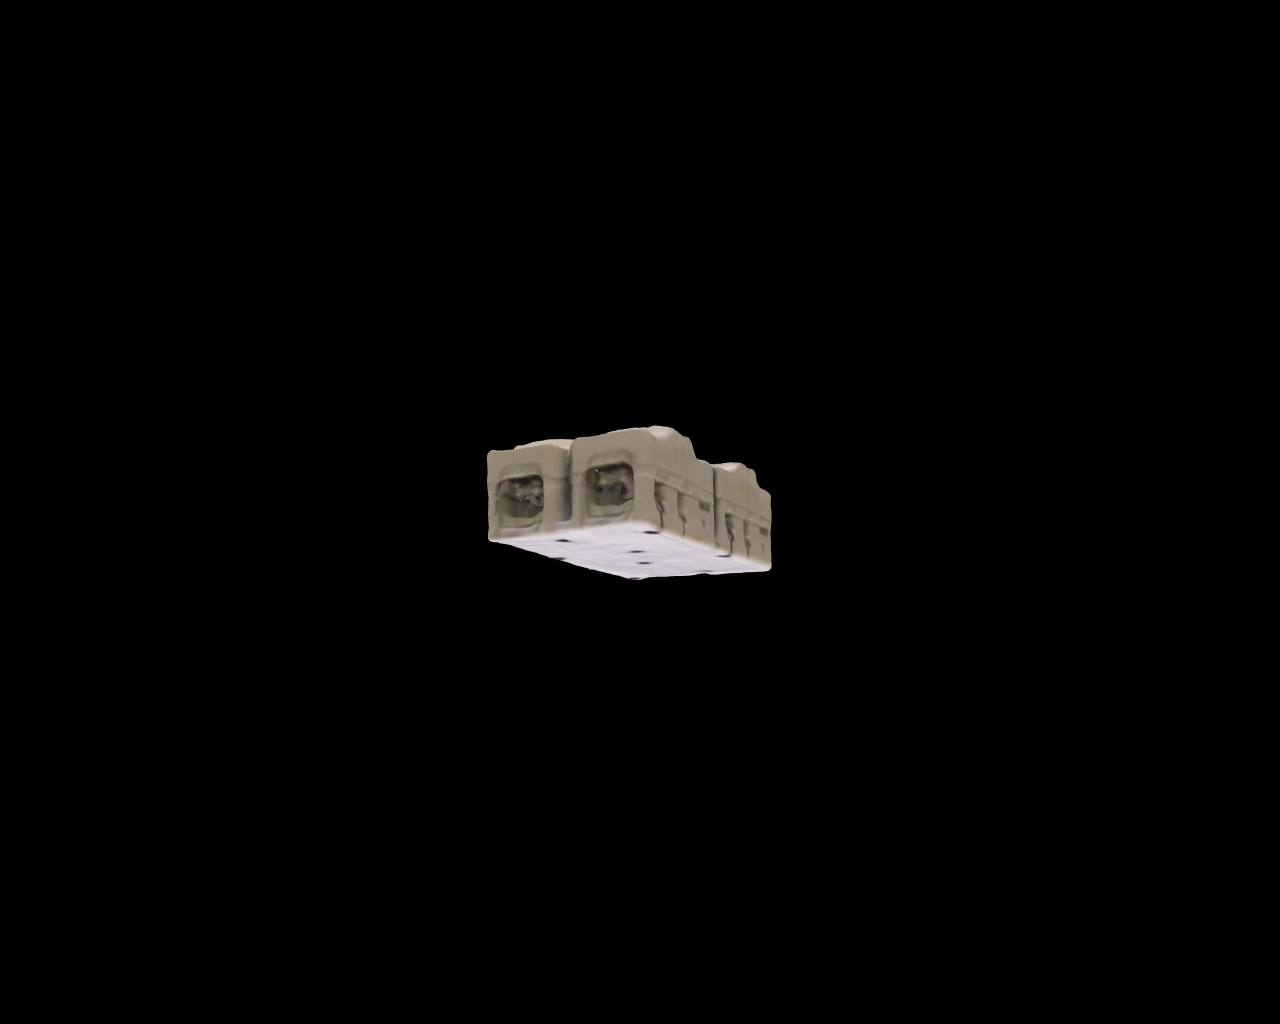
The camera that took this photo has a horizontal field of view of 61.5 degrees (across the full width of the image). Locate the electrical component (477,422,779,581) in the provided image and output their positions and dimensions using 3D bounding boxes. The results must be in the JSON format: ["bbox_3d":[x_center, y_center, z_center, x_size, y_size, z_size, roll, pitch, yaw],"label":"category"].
[{"bbox_3d":[0.001,-0.003,0.650,0.105,0.060,0.186,-6,-13,27],"label":"electrical component"}]
